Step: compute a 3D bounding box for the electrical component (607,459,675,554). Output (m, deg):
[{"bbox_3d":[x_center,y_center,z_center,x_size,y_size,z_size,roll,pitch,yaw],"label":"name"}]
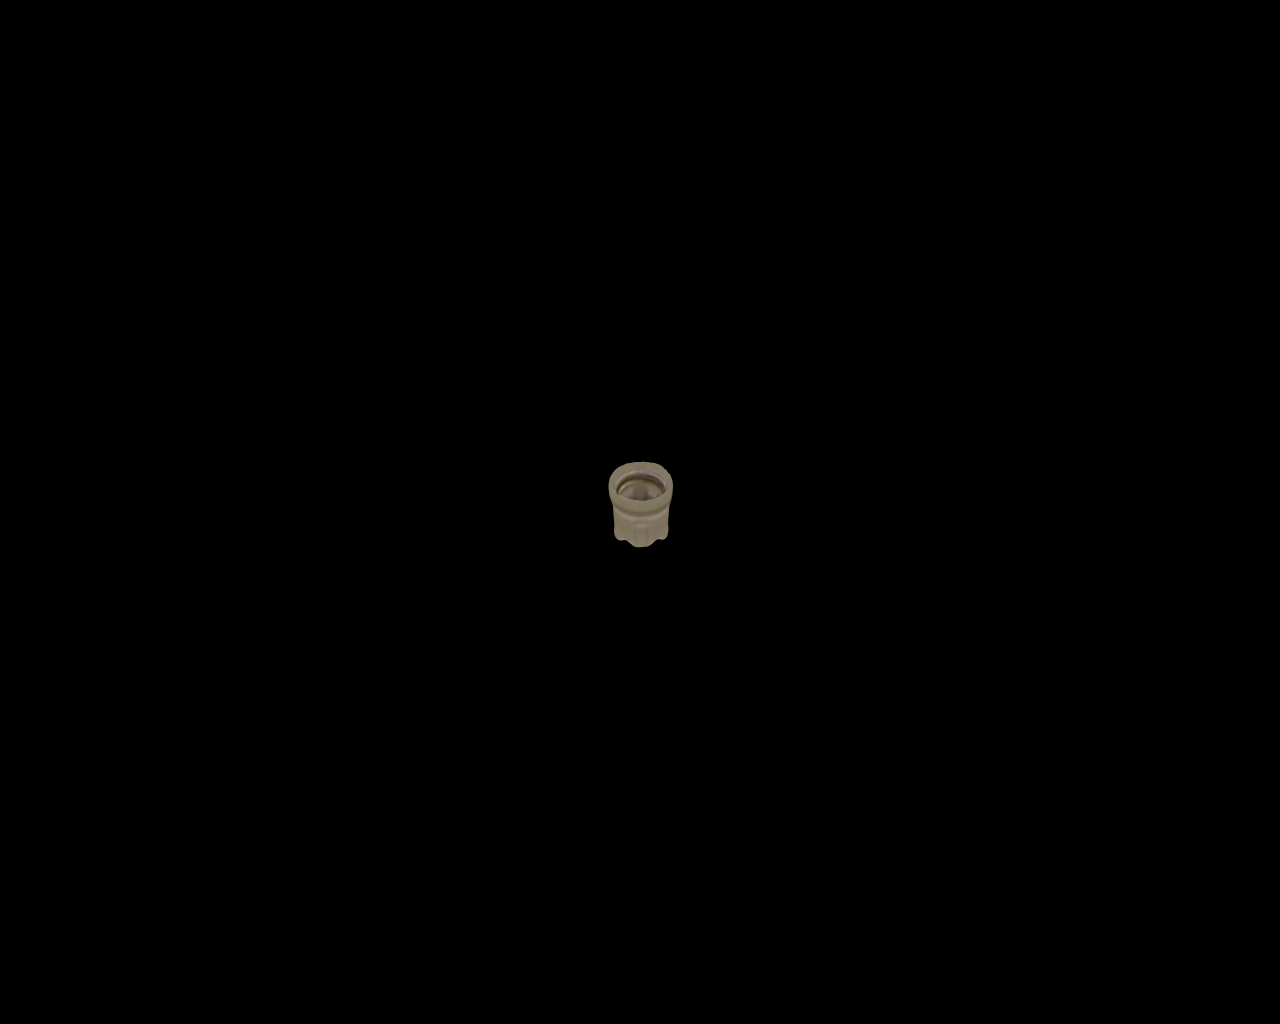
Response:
[{"bbox_3d":[0.001,-0.003,0.650,0.040,0.046,0.040,0,43,0],"label":"electrical component"}]
